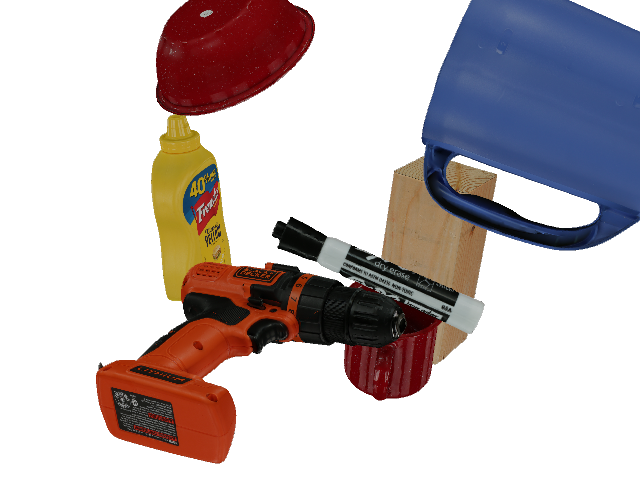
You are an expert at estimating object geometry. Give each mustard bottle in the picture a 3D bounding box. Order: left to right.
[{"bbox_3d":[-0.137,-0.038,1.115,0.058,0.192,0.096,6,26,24],"label":"mustard bottle"}]

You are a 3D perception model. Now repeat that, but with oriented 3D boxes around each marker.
[{"bbox_3d":[0.030,0.018,0.580,0.121,0.020,0.020,24,1,2],"label":"marker"}]

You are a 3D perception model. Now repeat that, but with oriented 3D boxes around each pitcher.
[{"bbox_3d":[0.196,-0.076,0.740,0.243,0.149,0.144,24,48,10],"label":"pitcher"}]

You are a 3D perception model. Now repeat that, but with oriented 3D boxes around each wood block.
[{"bbox_3d":[0.126,0.020,1.201,0.090,0.206,0.090,19,25,26],"label":"wood block"}]

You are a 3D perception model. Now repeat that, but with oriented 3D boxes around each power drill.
[{"bbox_3d":[-0.052,0.079,0.758,0.185,0.057,0.187,6,27,27],"label":"power drill"}]

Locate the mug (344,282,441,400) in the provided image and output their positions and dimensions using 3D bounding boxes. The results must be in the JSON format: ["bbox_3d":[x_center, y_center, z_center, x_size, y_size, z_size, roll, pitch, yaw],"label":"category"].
[{"bbox_3d":[0.062,0.096,0.964,0.093,0.081,0.117,6,35,5],"label":"mug"}]

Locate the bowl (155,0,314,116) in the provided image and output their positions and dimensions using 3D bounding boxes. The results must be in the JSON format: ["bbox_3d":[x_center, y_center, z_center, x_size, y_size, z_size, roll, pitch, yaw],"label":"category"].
[{"bbox_3d":[-0.089,-0.184,0.962,0.162,0.162,0.055,0,-44,34],"label":"bowl"}]
